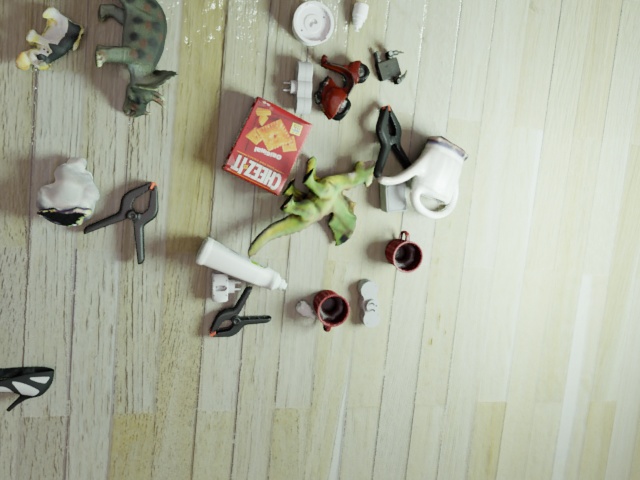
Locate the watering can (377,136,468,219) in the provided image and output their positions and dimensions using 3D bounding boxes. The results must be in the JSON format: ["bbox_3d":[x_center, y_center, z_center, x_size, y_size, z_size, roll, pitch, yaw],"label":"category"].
[{"bbox_3d":[0.301,-0.187,1.431,0.345,0.104,0.225,22,86,-44],"label":"watering can"}]

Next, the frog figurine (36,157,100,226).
[{"bbox_3d":[-0.615,-0.120,1.259,0.137,0.120,0.162,-8,64,-5],"label":"frog figurine"}]

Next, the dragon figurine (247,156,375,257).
[{"bbox_3d":[0.004,-0.071,1.412,0.240,0.123,0.411,37,87,-24],"label":"dragon figurine"}]
